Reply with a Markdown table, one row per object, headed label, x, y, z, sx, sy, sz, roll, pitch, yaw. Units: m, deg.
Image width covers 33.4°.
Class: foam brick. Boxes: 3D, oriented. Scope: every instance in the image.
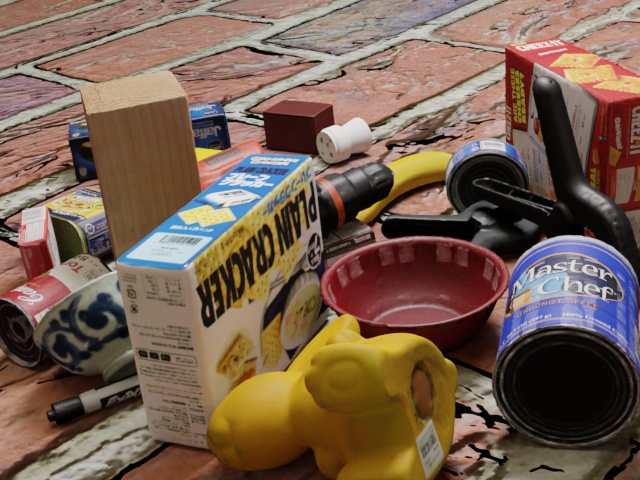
| label | x | y | z | sx | sy | sz | roll | pitch | yaw |
| --- | --- | --- | --- | --- | --- | --- | --- | --- | --- |
| foam brick | -0.026 | -0.146 | 1.368 | 0.078 | 0.051 | 0.052 | 9 | 29 | 30 |

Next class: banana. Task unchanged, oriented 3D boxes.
| label | x | y | z | sx | sy | sz | roll | pitch | yaw |
| --- | --- | --- | --- | --- | --- | --- | --- | --- | --- |
| banana | 0.091 | -0.063 | 1.180 | 0.197 | 0.037 | 0.070 | -24 | 28 | -31 |

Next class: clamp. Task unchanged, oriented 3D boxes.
| label | x | y | z | sx | sy | sz | roll | pitch | yaw |
| --- | --- | --- | --- | --- | --- | --- | --- | --- | --- |
| clamp | 0.220 | -0.023 | 0.969 | 0.036 | 0.165 | 0.210 | -21 | 71 | -27 |
| clamp | 0.148 | -0.010 | 1.048 | 0.171 | 0.039 | 0.120 | -21 | 45 | -37 |

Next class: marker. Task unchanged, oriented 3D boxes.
| label | x | y | z | sx | sy | sz | roll | pitch | yaw |
| --- | --- | --- | --- | --- | --- | --- | --- | --- | --- |
| marker | -0.165 | 0.124 | 0.876 | 0.121 | 0.020 | 0.020 | -19 | 28 | -23 |

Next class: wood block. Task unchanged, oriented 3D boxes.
| label | x | y | z | sx | sy | sz | roll | pitch | yaw |
| --- | --- | --- | --- | --- | --- | --- | --- | --- | --- |
| wood block | -0.160 | -0.043 | 1.006 | 0.090 | 0.206 | 0.091 | -13 | 26 | -13 |

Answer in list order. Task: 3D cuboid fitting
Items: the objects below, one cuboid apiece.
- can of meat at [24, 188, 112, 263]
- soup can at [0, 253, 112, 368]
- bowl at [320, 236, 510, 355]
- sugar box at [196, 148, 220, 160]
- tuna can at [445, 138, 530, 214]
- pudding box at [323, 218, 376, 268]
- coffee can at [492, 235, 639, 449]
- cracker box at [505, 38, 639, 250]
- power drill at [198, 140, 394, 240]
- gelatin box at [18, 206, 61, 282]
| label | x | y | z | sx | sy | sz | roll | pitch | yaw |
| --- | --- | --- | --- | --- | --- | --- | --- | --- | --- |
| can of meat | -0.255 | -0.015 | 1.148 | 0.102 | 0.057 | 0.083 | 15 | 31 | 37 |
| soup can | -0.239 | 0.062 | 0.968 | 0.069 | 0.068 | 0.102 | 12 | 31 | 35 |
| bowl | 0.082 | 0.055 | 0.915 | 0.162 | 0.055 | 0.162 | -6 | 25 | 3 |
| sugar box | -0.143 | -0.072 | 1.251 | 0.176 | 0.048 | 0.093 | 11 | 31 | 30 |
| tuna can | 0.172 | -0.059 | 1.097 | 0.086 | 0.086 | 0.033 | -3 | 28 | 7 |
| pudding box | -0.007 | 0.001 | 1.072 | 0.089 | 0.039 | 0.114 | -21 | 26 | -22 |
| coffee can | 0.186 | 0.072 | 0.798 | 0.103 | 0.103 | 0.140 | 1 | 27 | 15 |
| cracker box | 0.259 | -0.096 | 1.061 | 0.072 | 0.164 | 0.214 | -11 | 26 | -13 |
| power drill | -0.042 | -0.049 | 1.074 | 0.184 | 0.057 | 0.188 | -24 | 28 | -25 |
| gelatin box | -0.279 | 0.017 | 1.067 | 0.030 | 0.073 | 0.089 | -12 | 27 | -8 |
